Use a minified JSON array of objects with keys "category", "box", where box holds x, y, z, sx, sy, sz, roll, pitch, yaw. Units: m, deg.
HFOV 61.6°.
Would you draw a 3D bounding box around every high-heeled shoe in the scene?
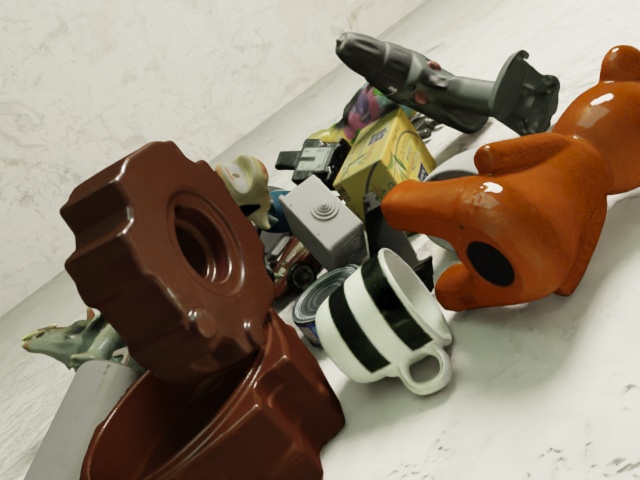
[{"category":"high-heeled shoe","box":[-0.089,-0.001,0.852,0.145,0.086,0.249,-62,-5,16]}]

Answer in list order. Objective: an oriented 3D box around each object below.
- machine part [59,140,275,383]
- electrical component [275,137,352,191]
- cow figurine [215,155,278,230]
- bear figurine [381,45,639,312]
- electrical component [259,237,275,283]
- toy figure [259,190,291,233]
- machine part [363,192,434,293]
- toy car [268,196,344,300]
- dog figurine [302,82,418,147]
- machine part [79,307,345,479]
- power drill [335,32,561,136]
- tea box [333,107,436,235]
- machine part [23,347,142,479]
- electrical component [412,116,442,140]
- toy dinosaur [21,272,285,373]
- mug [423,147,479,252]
[{"category":"machine part","box":[-0.100,0.010,0.397,0.056,0.179,0.179,-27,21,19]},{"category":"electrical component","box":[-0.009,-0.107,0.790,0.119,0.047,0.075,2,68,41]},{"category":"cow figurine","box":[-0.136,-0.024,0.636,0.195,0.127,0.086,-41,60,15]},{"category":"bear figurine","box":[0.164,-0.044,0.395,0.196,0.120,0.132,-44,16,-23]},{"category":"electrical component","box":[-0.121,0.032,0.543,0.134,0.058,0.115,-23,18,-9]},{"category":"toy figure","box":[-0.032,-0.043,0.750,0.064,0.057,0.154,3,9,30]},{"category":"machine part","box":[0.069,0.011,0.514,0.039,0.084,0.139,-9,27,-8]},{"category":"toy car","box":[-0.001,-0.002,0.689,0.202,0.053,0.089,-44,23,-24]},{"category":"dog figurine","box":[0.075,-0.204,0.929,0.219,0.108,0.191,-41,2,1]},{"category":"machine part","box":[-0.093,0.151,0.439,0.201,0.087,0.201,-38,17,-3]},{"category":"power drill","box":[0.152,-0.178,0.627,0.207,0.232,0.086,21,93,53]},{"category":"tea box","box":[0.084,-0.080,0.647,0.068,0.098,0.170,-27,23,29]},{"category":"machine part","box":[-0.225,0.203,0.507,0.079,0.079,0.243,-26,34,30]},{"category":"electrical component","box":[0.152,-0.172,0.856,0.063,0.021,0.094,-46,21,-23]},{"category":"toy dinosaur","box":[-0.196,0.105,0.694,0.405,0.131,0.192,-25,22,15]},{"category":"mug","box":[0.137,-0.042,0.510,0.109,0.080,0.107,-27,10,43]}]
